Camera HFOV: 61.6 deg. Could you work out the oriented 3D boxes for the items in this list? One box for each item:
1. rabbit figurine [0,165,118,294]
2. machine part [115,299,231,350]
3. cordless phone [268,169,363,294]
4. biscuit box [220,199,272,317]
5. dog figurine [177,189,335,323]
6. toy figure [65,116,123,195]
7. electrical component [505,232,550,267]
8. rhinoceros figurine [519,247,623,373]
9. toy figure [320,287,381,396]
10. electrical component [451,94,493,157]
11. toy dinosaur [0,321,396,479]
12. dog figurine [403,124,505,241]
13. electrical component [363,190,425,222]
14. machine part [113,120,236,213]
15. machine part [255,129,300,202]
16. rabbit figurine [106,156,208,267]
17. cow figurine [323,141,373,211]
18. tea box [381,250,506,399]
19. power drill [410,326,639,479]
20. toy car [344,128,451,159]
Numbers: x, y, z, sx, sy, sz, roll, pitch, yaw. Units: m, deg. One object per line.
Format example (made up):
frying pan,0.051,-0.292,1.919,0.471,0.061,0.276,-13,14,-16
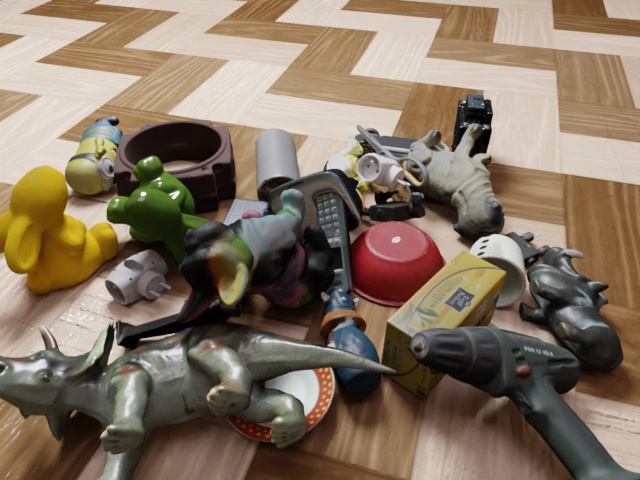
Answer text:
rabbit figurine,-0.390,-0.019,0.754,0.122,0.173,0.162,24,41,21
machine part,-0.188,0.106,0.686,0.139,0.084,0.039,-14,73,-3
cordless phone,-0.003,-0.002,0.799,0.147,0.184,0.088,-15,-17,38
biscuit box,-0.121,0.019,0.792,0.063,0.059,0.203,6,40,9
dog figurine,-0.077,0.043,0.653,0.109,0.191,0.219,-18,21,29
toy figure,-0.409,-0.154,0.989,0.089,0.082,0.180,-21,47,10
electrical component,0.301,0.017,0.820,0.094,0.021,0.063,-18,43,-20
rhinoceros figurine,0.327,0.082,0.701,0.112,0.073,0.190,-1,40,1
toy figure,0.032,0.121,0.670,0.058,0.064,0.155,-39,34,13
electrical component,0.279,-0.197,0.991,0.058,0.134,0.115,5,38,6
toy dinosaur,-0.141,0.146,0.580,0.405,0.131,0.192,-10,35,-14
dog figurine,0.212,-0.078,0.890,0.172,0.121,0.190,-17,49,33
electrical component,0.121,-0.056,0.872,0.078,0.045,0.102,-9,12,-34
machine part,-0.255,-0.135,0.960,0.201,0.087,0.201,-7,41,-6
machine part,-0.075,-0.127,0.955,0.079,0.079,0.243,-4,39,-5
rabbit figurine,-0.238,-0.030,0.786,0.121,0.159,0.170,-45,13,-2
cow figurine,0.035,-0.092,0.912,0.098,0.068,0.167,-24,30,26
tea box,0.153,0.100,0.664,0.068,0.098,0.169,31,47,31
power drill,0.212,0.177,0.538,0.232,0.086,0.207,9,33,-38
toy car,0.147,-0.170,1.023,0.202,0.056,0.073,8,34,9
